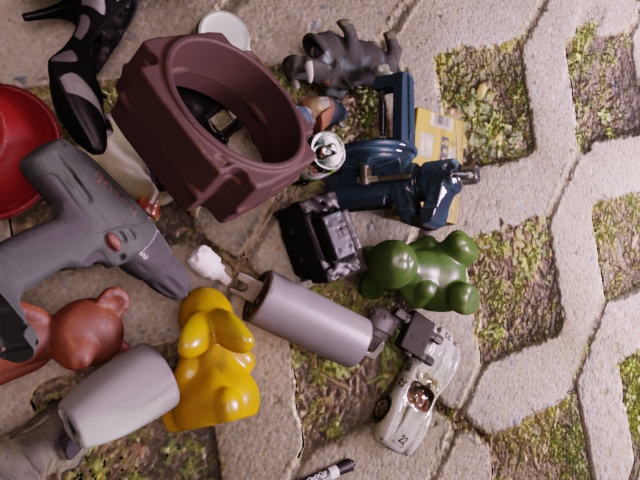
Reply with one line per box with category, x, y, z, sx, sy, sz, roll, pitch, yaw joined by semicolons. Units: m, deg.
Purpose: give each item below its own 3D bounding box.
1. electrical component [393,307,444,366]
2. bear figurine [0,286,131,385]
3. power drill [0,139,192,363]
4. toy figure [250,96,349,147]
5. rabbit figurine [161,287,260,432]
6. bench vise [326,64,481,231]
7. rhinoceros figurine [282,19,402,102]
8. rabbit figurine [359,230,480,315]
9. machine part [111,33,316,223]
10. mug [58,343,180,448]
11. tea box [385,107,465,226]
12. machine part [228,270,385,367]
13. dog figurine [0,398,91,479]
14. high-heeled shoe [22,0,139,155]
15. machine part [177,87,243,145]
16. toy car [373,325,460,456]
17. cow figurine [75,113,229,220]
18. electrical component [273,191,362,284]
electrical component;0.138;0.140;0.783;0.094;0.021;0.063;36;69;-18
bear figurine;-0.305;0.121;0.578;0.196;0.132;0.120;3;116;-21
power drill;-0.248;0.026;0.550;0.231;0.086;0.207;60;43;-22
toy figure;-0.024;-0.170;0.767;0.154;0.058;0.064;-25;78;-23
rabbit figurine;-0.139;0.136;0.651;0.122;0.162;0.173;-4;69;-14
bench vise;0.110;-0.133;0.749;0.129;0.224;0.240;7;80;-48
rhinoceros figurine;0.034;-0.263;0.804;0.190;0.073;0.112;-5;98;-27
rabbit figurine;0.125;0.035;0.768;0.170;0.159;0.121;19;75;-42
machine part;-0.112;-0.135;0.617;0.201;0.087;0.201;51;37;1
mug;-0.227;0.168;0.583;0.107;0.110;0.080;-27;119;-43
tea box;0.166;-0.110;0.848;0.098;0.068;0.169;12;81;-23
machine part;-0.016;0.110;0.737;0.243;0.079;0.079;29;74;-21
dog figurine;-0.318;0.247;0.536;0.190;0.172;0.121;-40;113;-16
high-heeled shoe;-0.245;-0.207;0.625;0.145;0.086;0.249;-21;71;-26
machine part;-0.163;-0.186;0.707;0.139;0.039;0.084;40;46;-12
toy car;0.150;0.223;0.815;0.073;0.056;0.202;38;71;-17
cow figurine;-0.200;-0.090;0.669;0.195;0.085;0.127;30;79;-19
electrical component;-0.001;-0.002;0.723;0.058;0.134;0.114;-24;94;-25
